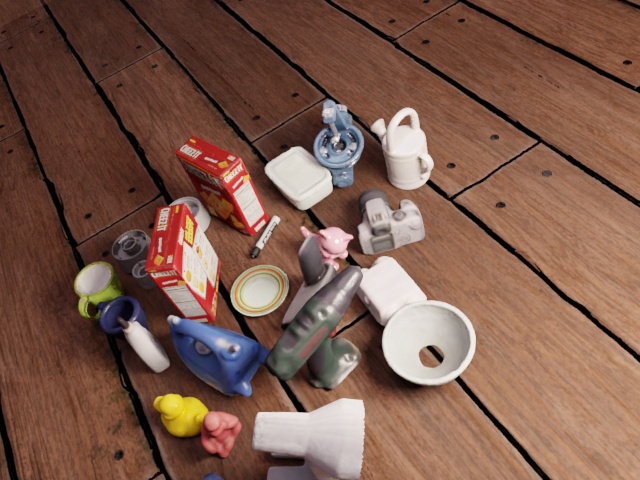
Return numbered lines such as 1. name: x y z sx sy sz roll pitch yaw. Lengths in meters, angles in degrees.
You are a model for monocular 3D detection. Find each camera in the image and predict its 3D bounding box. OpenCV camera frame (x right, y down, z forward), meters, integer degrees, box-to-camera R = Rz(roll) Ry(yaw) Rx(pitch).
1. camera: 0.141 -0.057 1.246 0.143 0.101 0.136 -16 50 4

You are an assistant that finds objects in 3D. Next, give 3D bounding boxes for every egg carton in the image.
1. egg carton: 0.135 0.103 1.142 0.107 0.069 0.150 -32 51 -9

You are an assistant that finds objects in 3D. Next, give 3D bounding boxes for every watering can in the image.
1. watering can: 0.184 -0.216 1.296 0.172 0.194 0.101 16 59 27

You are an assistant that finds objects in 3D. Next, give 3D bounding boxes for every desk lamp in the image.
1. desk lamp: -0.012 0.332 0.913 0.203 0.214 0.118 -5 52 13

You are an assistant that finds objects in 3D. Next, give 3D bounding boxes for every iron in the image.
1. iron: -0.226 0.201 1.125 0.257 0.142 0.119 19 60 28

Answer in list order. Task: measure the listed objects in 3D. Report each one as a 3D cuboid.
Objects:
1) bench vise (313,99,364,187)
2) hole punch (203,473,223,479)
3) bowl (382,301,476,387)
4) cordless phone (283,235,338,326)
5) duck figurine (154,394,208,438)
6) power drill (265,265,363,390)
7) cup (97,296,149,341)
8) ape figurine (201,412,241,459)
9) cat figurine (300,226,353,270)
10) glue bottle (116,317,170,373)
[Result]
1. bench vise: 0.031 -0.261 1.359 0.121 0.220 0.207 -19 50 1
2. hole punch: -0.165 0.455 0.942 0.100 0.091 0.109 20 61 29
3. bowl: 0.200 0.199 1.046 0.167 0.075 0.167 -8 51 10
4. cordless phone: -0.030 0.085 1.129 0.094 0.185 0.148 13 58 25
5. duck figurine: -0.265 0.323 1.078 0.104 0.086 0.077 10 57 23
6. power drill: 0.009 0.175 1.033 0.075 0.209 0.230 33 68 34
7. cup: -0.421 0.176 1.232 0.117 0.095 0.092 18 60 28
8. ape figurine: -0.186 0.341 1.036 0.078 0.092 0.076 -27 50 -5
9. cat figurine: 0.011 0.004 1.224 0.127 0.118 0.067 22 62 30
10. glue bottle: -0.360 0.199 1.145 0.037 0.173 0.078 -32 51 -9
